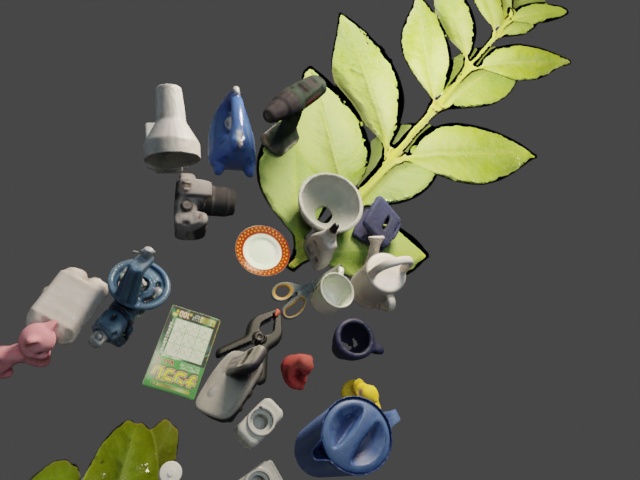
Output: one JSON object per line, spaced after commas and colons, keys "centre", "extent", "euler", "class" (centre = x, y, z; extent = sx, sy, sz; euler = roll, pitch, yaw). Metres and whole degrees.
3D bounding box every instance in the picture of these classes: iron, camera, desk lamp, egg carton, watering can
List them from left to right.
{"centre": [-0.498, 0.128, 1.133], "extent": [0.107, 0.069, 0.150], "euler": [29, 59, -4], "class": "egg carton"}
{"centre": [-0.339, -0.232, 1.282], "extent": [0.118, 0.213, 0.203], "euler": [-3, 66, -20], "class": "desk lamp"}
{"centre": [-0.261, -0.081, 1.301], "extent": [0.137, 0.100, 0.143], "euler": [4, 64, -18], "class": "camera"}
{"centre": [-0.209, -0.286, 1.396], "extent": [0.119, 0.141, 0.258], "euler": [1, 65, -19], "class": "iron"}
{"centre": [0.142, 0.074, 1.312], "extent": [0.101, 0.194, 0.173], "euler": [-28, 76, -28], "class": "watering can"}

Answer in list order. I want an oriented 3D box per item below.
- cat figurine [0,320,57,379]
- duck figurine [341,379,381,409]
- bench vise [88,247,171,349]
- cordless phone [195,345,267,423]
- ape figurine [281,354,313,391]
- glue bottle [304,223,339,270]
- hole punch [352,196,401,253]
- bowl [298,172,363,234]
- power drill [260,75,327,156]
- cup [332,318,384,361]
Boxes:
{"centre": [-0.543, 0.197, 1.055], "extent": [0.128, 0.117, 0.067], "euler": [-17, 72, -26], "class": "cat figurine"}
{"centre": [0.099, 0.342, 1.229], "extent": [0.078, 0.086, 0.104], "euler": [-33, 79, -29], "class": "duck figurine"}
{"centre": [-0.358, 0.112, 1.103], "extent": [0.122, 0.219, 0.207], "euler": [16, 61, -11], "class": "bench vise"}
{"centre": [-0.165, 0.273, 1.112], "extent": [0.094, 0.185, 0.148], "euler": [31, 59, -2], "class": "cordless phone"}
{"centre": [-0.041, 0.271, 1.211], "extent": [0.078, 0.092, 0.076], "euler": [-38, 81, -30], "class": "ape figurine"}
{"centre": [0.012, 0.005, 1.313], "extent": [0.037, 0.173, 0.078], "euler": [-16, 71, -25], "class": "glue bottle"}
{"centre": [0.152, -0.040, 1.432], "extent": [0.101, 0.091, 0.109], "euler": [32, 59, -2], "class": "hole punch"}
{"centre": [0.018, -0.078, 1.413], "extent": [0.168, 0.074, 0.167], "euler": [8, 63, -16], "class": "bowl"}
{"centre": [-0.078, -0.305, 1.413], "extent": [0.075, 0.208, 0.230], "euler": [40, 59, 3], "class": "power drill"}
{"centre": [0.076, 0.234, 1.268], "extent": [0.118, 0.095, 0.092], "euler": [23, 60, -7], "class": "cup"}
